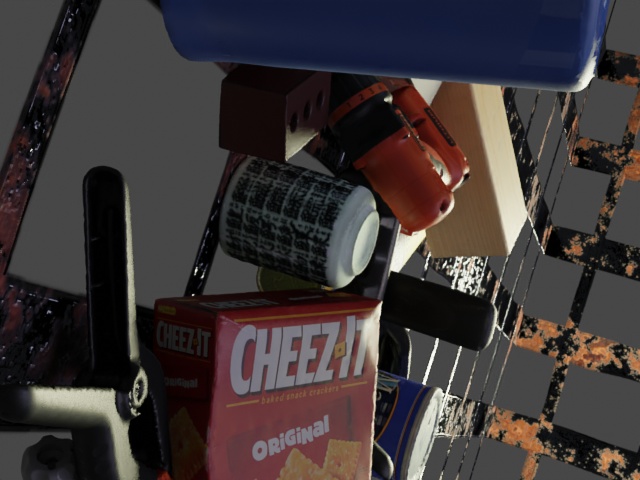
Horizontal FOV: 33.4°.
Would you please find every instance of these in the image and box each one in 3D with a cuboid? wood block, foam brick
[{"bbox_3d":[0.149,-0.091,1.132,0.090,0.091,0.206,-54,134,-49],"label":"wood block"},{"bbox_3d":[-0.031,-0.097,0.753,0.078,0.051,0.053,-48,149,-52],"label":"foam brick"}]

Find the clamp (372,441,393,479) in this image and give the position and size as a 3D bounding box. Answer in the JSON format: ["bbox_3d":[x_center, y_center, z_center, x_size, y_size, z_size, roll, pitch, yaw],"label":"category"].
[{"bbox_3d":[-0.005,0.143,0.915,0.039,0.120,0.171,92,-9,-81],"label":"clamp"}]

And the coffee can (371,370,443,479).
[{"bbox_3d":[0.038,0.174,1.049,0.102,0.140,0.103,16,90,-72],"label":"coffee can"}]

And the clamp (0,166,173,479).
[{"bbox_3d":[-0.118,0.074,0.607,0.210,0.036,0.164,77,20,-50],"label":"clamp"}]

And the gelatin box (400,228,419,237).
[{"bbox_3d":[0.071,-0.056,1.059,0.030,0.073,0.089,-10,115,-69],"label":"gelatin box"}]

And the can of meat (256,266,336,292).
[{"bbox_3d":[-0.006,0.001,0.907,0.083,0.057,0.102,-18,123,-71],"label":"can of meat"}]

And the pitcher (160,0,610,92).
[{"bbox_3d":[0.043,-0.152,0.615,0.149,0.243,0.145,-62,158,-51],"label":"pitcher"}]

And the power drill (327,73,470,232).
[{"bbox_3d":[0.054,-0.092,0.866,0.057,0.184,0.187,-33,174,17],"label":"power drill"}]

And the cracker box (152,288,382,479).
[{"bbox_3d":[-0.035,0.145,0.733,0.163,0.072,0.214,-1,96,-48],"label":"cracker box"}]

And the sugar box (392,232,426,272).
[{"bbox_3d":[0.086,-0.024,1.177,0.176,0.048,0.093,-51,150,-53],"label":"sugar box"}]
